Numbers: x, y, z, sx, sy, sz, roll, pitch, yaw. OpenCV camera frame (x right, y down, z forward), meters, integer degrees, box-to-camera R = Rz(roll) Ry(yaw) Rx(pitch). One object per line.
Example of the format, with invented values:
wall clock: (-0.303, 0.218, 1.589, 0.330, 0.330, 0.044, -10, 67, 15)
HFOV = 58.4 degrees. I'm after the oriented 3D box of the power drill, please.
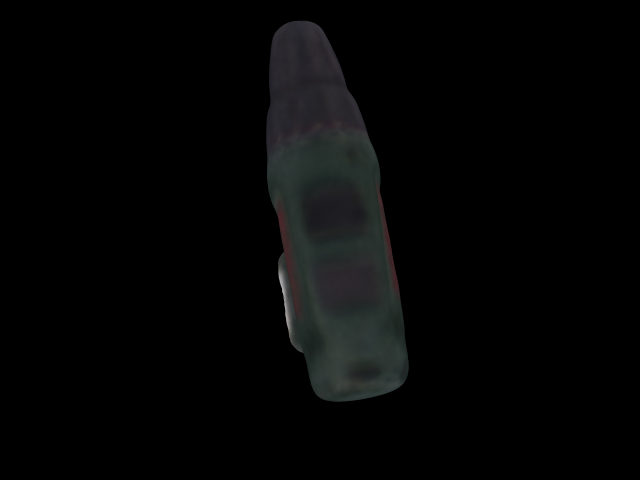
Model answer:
power drill: (0.004, 0.001, 0.400, 0.075, 0.208, 0.229, -11, 66, -4)
